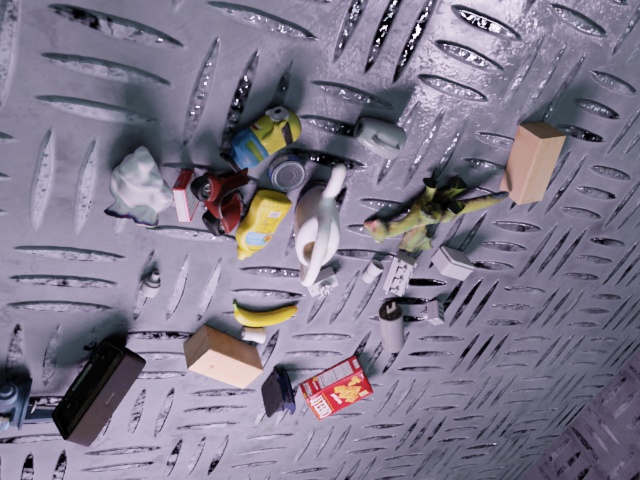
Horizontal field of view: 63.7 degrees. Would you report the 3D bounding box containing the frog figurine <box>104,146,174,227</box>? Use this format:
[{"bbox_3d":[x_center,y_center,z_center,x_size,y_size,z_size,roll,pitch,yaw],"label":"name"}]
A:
[{"bbox_3d":[-0.354,-0.119,1.023,0.124,0.138,0.156,-27,139,-54],"label":"frog figurine"}]

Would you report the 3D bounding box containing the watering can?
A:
[{"bbox_3d":[0.004,-0.059,1.177,0.104,0.229,0.340,10,123,-10],"label":"watering can"}]

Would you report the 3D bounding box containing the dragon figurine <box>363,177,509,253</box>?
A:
[{"bbox_3d":[0.318,-0.052,1.439,0.411,0.125,0.237,-1,143,-23],"label":"dragon figurine"}]
